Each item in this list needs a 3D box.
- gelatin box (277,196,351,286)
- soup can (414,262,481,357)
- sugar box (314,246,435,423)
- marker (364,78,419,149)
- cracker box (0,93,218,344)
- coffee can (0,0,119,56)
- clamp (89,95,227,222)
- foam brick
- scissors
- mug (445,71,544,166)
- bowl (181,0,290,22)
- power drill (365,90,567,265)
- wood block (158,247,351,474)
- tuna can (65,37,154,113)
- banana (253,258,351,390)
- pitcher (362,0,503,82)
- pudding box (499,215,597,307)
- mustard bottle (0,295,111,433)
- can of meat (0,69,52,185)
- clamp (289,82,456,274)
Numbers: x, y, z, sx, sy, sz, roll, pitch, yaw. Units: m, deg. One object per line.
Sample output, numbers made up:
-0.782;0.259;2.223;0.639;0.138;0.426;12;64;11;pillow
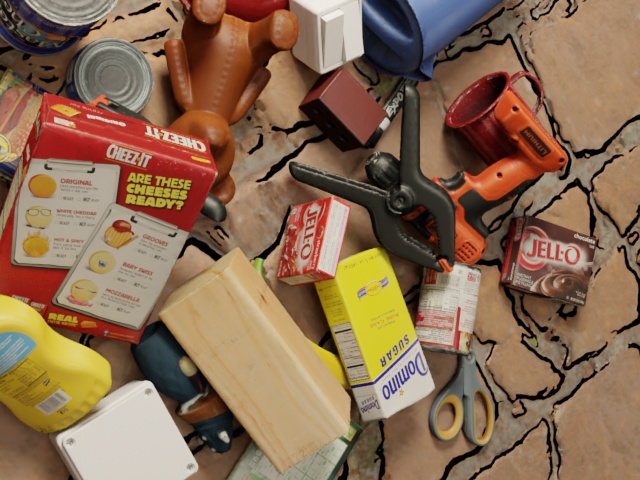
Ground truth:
-0.008;0.001;1.153;0.030;0.073;0.089;25;68;-33;gelatin box
0.146;0.079;1.236;0.068;0.069;0.102;13;82;-25;soup can
0.060;0.103;1.184;0.093;0.048;0.176;-21;89;-43;sugar box
0.084;-0.154;1.243;0.020;0.020;0.121;41;71;-19;marker
-0.213;-0.015;1.005;0.164;0.072;0.214;15;119;-24;cracker box
-0.254;-0.239;1.014;0.102;0.141;0.103;1;87;-26;coffee can
-0.186;-0.059;1.066;0.120;0.039;0.171;-35;99;17;clamp
0.026;-0.146;1.195;0.078;0.053;0.051;44;70;-17;foam brick
0.160;0.151;1.269;0.096;0.016;0.202;-14;94;-26;scissors
0.218;-0.148;1.266;0.117;0.093;0.081;-46;112;-3;mug
-0.078;-0.301;1.151;0.161;0.055;0.162;1;87;-26;bowl
0.168;-0.080;1.212;0.188;0.057;0.184;-41;114;18;power drill
-0.063;0.122;1.096;0.090;0.091;0.206;-34;99;10;wood block
-0.214;-0.163;1.090;0.086;0.034;0.086;1;87;-26;tuna can
-0.019;0.110;1.171;0.197;0.037;0.069;48;70;-16;banana
0.141;-0.309;1.220;0.242;0.145;0.149;-38;146;-26;pitcher
0.282;0.027;1.320;0.113;0.039;0.090;17;81;-24;pudding box
-0.290;0.103;0.988;0.096;0.058;0.191;-34;128;16;mustard bottle
-0.290;-0.104;1.039;0.083;0.058;0.102;30;75;-19;can of meat
0.091;-0.056;1.170;0.165;0.036;0.210;-40;101;14;clamp
